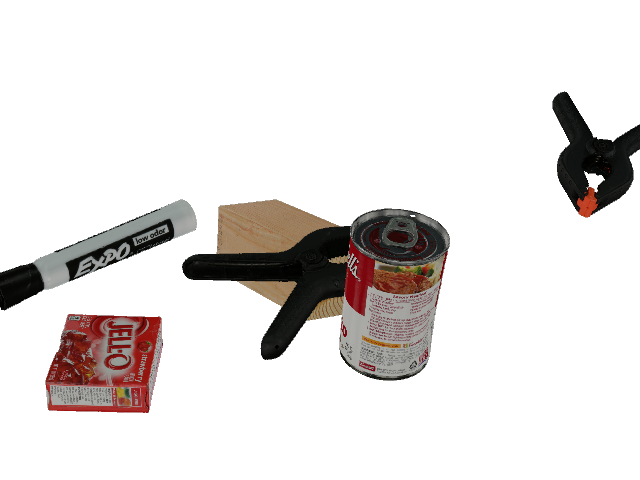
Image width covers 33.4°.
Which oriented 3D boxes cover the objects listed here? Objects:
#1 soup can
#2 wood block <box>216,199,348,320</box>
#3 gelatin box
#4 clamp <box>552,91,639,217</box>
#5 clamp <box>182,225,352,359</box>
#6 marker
[{"bbox_3d":[0.050,0.038,0.745,0.068,0.102,0.068,3,33,-2],"label":"soup can"},{"bbox_3d":[-0.037,0.019,1.299,0.090,0.090,0.206,-7,19,-34],"label":"wood block"},{"bbox_3d":[-0.158,0.089,0.793,0.073,0.030,0.089,2,30,-1],"label":"gelatin box"},{"bbox_3d":[0.288,-0.097,1.140,0.120,0.039,0.171,19,47,19],"label":"clamp"},{"bbox_3d":[-0.008,0.037,1.016,0.209,0.036,0.165,-17,38,-20],"label":"clamp"},{"bbox_3d":[-0.121,0.007,0.566,0.120,0.020,0.020,-25,13,-31],"label":"marker"}]
